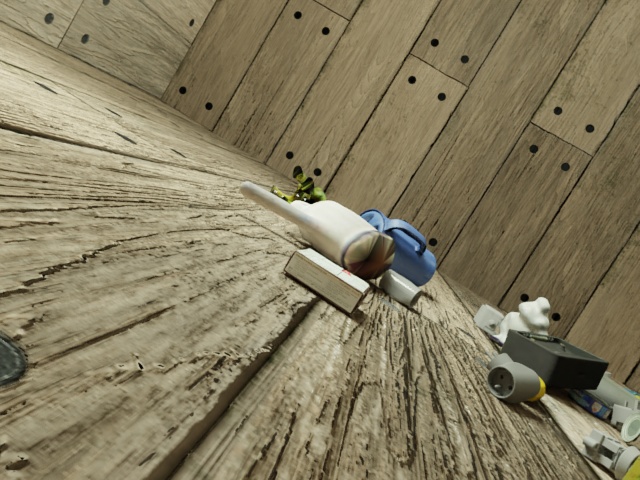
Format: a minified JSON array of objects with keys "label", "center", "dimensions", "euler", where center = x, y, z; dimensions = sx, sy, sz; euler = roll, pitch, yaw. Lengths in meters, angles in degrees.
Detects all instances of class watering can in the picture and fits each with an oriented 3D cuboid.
[{"label":"watering can","center":[0.013,-0.019,0.998],"dimensions":[0.227,0.103,0.345],"euler":[36,12,36]}]

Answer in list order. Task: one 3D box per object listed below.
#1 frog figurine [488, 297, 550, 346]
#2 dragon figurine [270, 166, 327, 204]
[{"label":"frog figurine","center":[0.522,0.216,1.287],"dimensions":[0.122,0.159,0.139],"euler":[32,5,-16]},{"label":"dragon figurine","center":[0.004,-0.071,1.414],"dimensions":[0.239,0.121,0.418],"euler":[37,10,-38]}]
